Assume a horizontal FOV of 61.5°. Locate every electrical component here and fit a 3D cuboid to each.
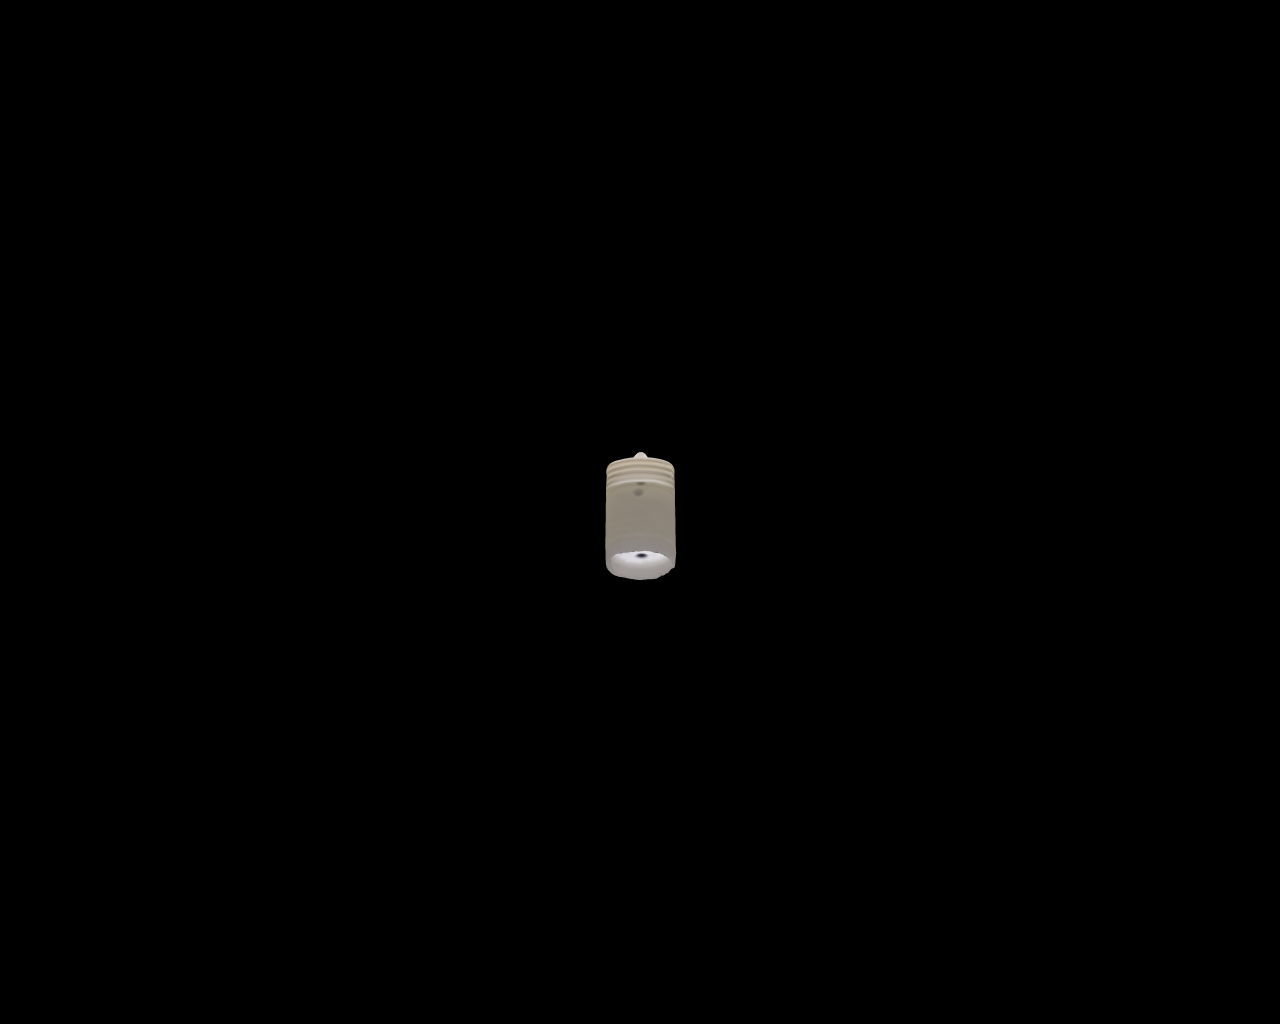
[{"bbox_3d":[0.001,-0.003,0.650,0.043,0.081,0.043,0,-28,0],"label":"electrical component"}]
